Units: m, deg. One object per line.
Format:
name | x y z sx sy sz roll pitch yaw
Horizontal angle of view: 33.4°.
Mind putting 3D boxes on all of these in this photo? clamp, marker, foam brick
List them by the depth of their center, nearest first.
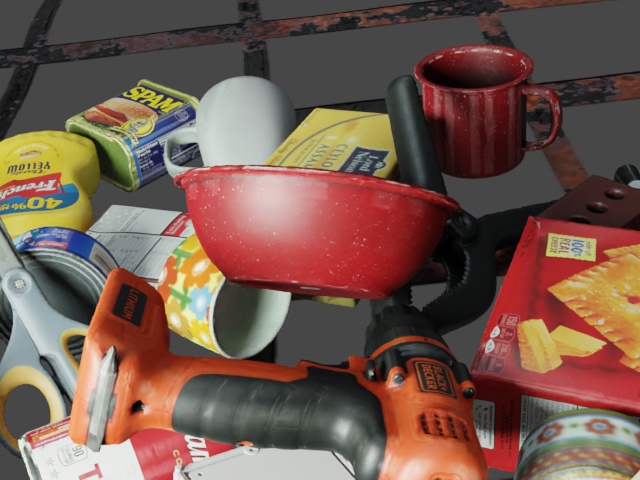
clamp | 0.093 -0.003 0.709 0.164 0.036 0.209 29 50 -10
foam brick | 0.183 0.000 0.709 0.053 0.051 0.078 23 42 38
marker | 0.236 -0.021 0.763 0.020 0.020 0.121 -7 31 -1

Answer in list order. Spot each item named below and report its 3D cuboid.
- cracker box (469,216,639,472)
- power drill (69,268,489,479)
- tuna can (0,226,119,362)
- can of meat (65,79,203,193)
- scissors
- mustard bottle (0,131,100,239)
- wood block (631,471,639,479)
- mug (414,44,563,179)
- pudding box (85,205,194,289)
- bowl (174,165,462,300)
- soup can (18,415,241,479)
cracker box | 0.200 0.065 0.581 0.214 0.072 0.164 8 35 21
power drill | -0.018 0.063 0.520 0.187 0.057 0.184 10 16 -5
tuna can | -0.170 0.035 0.686 0.086 0.086 0.033 -5 29 3
can of meat | -0.155 -0.089 0.914 0.083 0.057 0.102 -33 39 -32
scissors | -0.188 0.045 0.631 0.096 0.016 0.202 -42 84 -18
mustard bottle | -0.219 -0.018 0.807 0.096 0.058 0.191 -6 32 -5
wood block | 0.145 0.152 0.403 0.205 0.091 0.090 -35 31 -27
mug | 0.135 -0.100 0.851 0.117 0.081 0.093 7 34 22
pudding box | -0.120 0.016 0.754 0.114 0.039 0.090 5 34 22
bowl | -0.004 0.001 0.595 0.162 0.055 0.162 6 -6 0
soup can | -0.098 0.116 0.558 0.102 0.068 0.069 -19 34 -19
